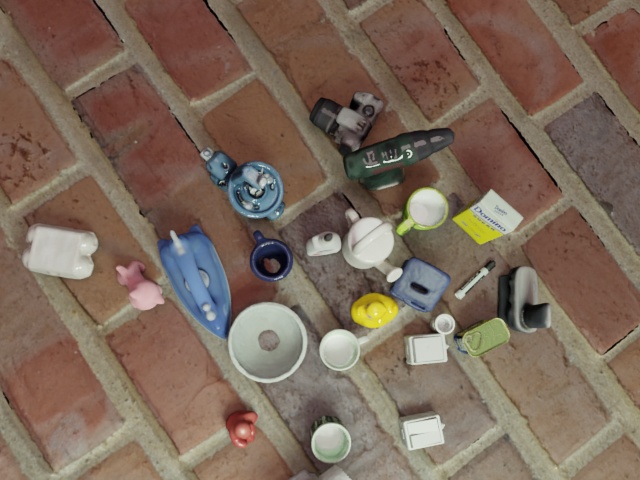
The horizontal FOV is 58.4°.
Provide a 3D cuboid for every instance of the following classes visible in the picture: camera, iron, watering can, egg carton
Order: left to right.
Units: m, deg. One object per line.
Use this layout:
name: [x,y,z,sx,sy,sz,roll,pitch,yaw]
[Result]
egg carton: [-0.553,0.025,1.221,0.150,0.069,0.107,8,81,-3]
iron: [-0.253,0.093,1.199,0.119,0.141,0.258,-26,84,-7]
camera: [0.056,-0.283,1.298,0.137,0.100,0.143,30,81,0]
watering can: [0.111,0.007,1.213,0.173,0.194,0.101,34,81,1]

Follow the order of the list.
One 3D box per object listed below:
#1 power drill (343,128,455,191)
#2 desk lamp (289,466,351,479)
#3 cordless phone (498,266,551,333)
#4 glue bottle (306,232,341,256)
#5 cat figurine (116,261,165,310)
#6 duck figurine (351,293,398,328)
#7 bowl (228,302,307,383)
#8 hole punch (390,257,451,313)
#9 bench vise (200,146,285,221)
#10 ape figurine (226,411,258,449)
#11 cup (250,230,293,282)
power drill: [0.158,-0.173,1.236,0.229,0.208,0.075,-17,83,-6]
desk lamp: [-0.015,0.530,1.119,0.203,0.213,0.118,-30,85,-8]
cordless phone: [0.457,0.126,1.228,0.094,0.185,0.148,0,82,-4]
glue bottle: [0.011,0.004,1.217,0.078,0.173,0.037,-12,83,-6]
cat figurine: [-0.380,0.100,1.200,0.067,0.117,0.128,-42,87,-9]
duck figurine: [0.123,0.153,1.248,0.104,0.086,0.077,-6,82,-5]
bowl: [-0.111,0.218,1.226,0.167,0.074,0.167,1,82,-4]
hole punch: [0.220,0.101,1.261,0.108,0.091,0.101,28,81,0]
bench vise: [-0.169,-0.121,1.197,0.207,0.219,0.121,19,81,-1]
ape figurine: [-0.160,0.391,1.188,0.076,0.092,0.078,41,81,2]
cup: [-0.111,0.037,1.242,0.092,0.095,0.118,-29,85,-8]
